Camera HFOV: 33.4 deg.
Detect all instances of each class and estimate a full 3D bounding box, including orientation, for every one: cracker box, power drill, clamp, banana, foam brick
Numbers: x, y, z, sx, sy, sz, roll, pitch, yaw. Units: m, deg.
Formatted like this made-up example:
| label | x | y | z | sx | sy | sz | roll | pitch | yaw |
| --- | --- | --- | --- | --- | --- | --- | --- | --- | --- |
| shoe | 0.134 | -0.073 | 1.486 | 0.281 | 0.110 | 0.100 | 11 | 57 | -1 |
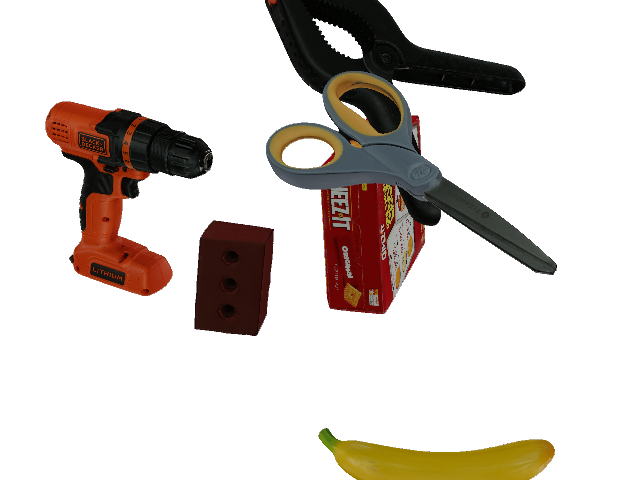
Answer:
| label | x | y | z | sx | sy | sz | roll | pitch | yaw |
| --- | --- | --- | --- | --- | --- | --- | --- | --- | --- |
| cracker box | 0.061 | -0.036 | 1.195 | 0.072 | 0.164 | 0.213 | 2 | 21 | 17 |
| power drill | -0.190 | -0.040 | 1.077 | 0.185 | 0.188 | 0.057 | 18 | 32 | 23 |
| clamp | 0.042 | -0.117 | 0.791 | 0.210 | 0.164 | 0.036 | 32 | -31 | -8 |
| banana | 0.098 | 0.179 | 0.862 | 0.197 | 0.037 | 0.069 | 6 | 37 | -4 |
| foam brick | -0.069 | 0.029 | 0.854 | 0.053 | 0.078 | 0.051 | 6 | 14 | 5 |

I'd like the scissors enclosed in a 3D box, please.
| label | x | y | z | sx | sy | sz | roll | pitch | yaw |
| --- | --- | --- | --- | --- | --- | --- | --- | --- | --- |
| scissors | 0.035 | -0.028 | 0.573 | 0.096 | 0.016 | 0.202 | -26 | 45 | -3 |
